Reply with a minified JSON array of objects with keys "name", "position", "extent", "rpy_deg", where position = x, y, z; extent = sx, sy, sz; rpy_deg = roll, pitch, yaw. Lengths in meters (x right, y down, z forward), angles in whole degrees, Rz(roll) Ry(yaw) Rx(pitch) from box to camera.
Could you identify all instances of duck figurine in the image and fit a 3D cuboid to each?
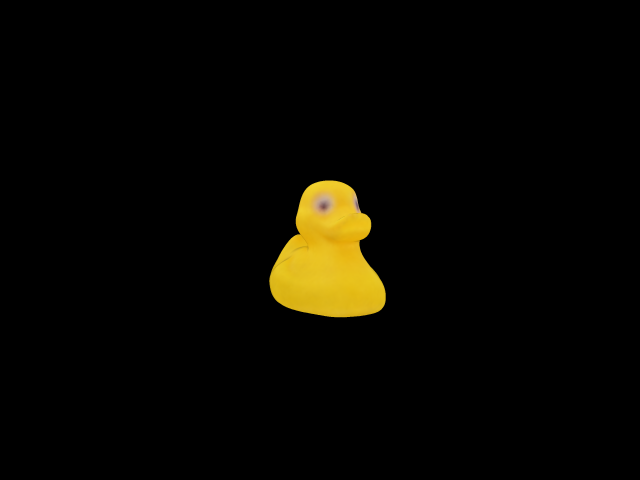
[{"name":"duck figurine","position":[0.004,0.001,0.400],"extent":[0.078,0.086,0.104],"rpy_deg":[-4,8,-27]}]
